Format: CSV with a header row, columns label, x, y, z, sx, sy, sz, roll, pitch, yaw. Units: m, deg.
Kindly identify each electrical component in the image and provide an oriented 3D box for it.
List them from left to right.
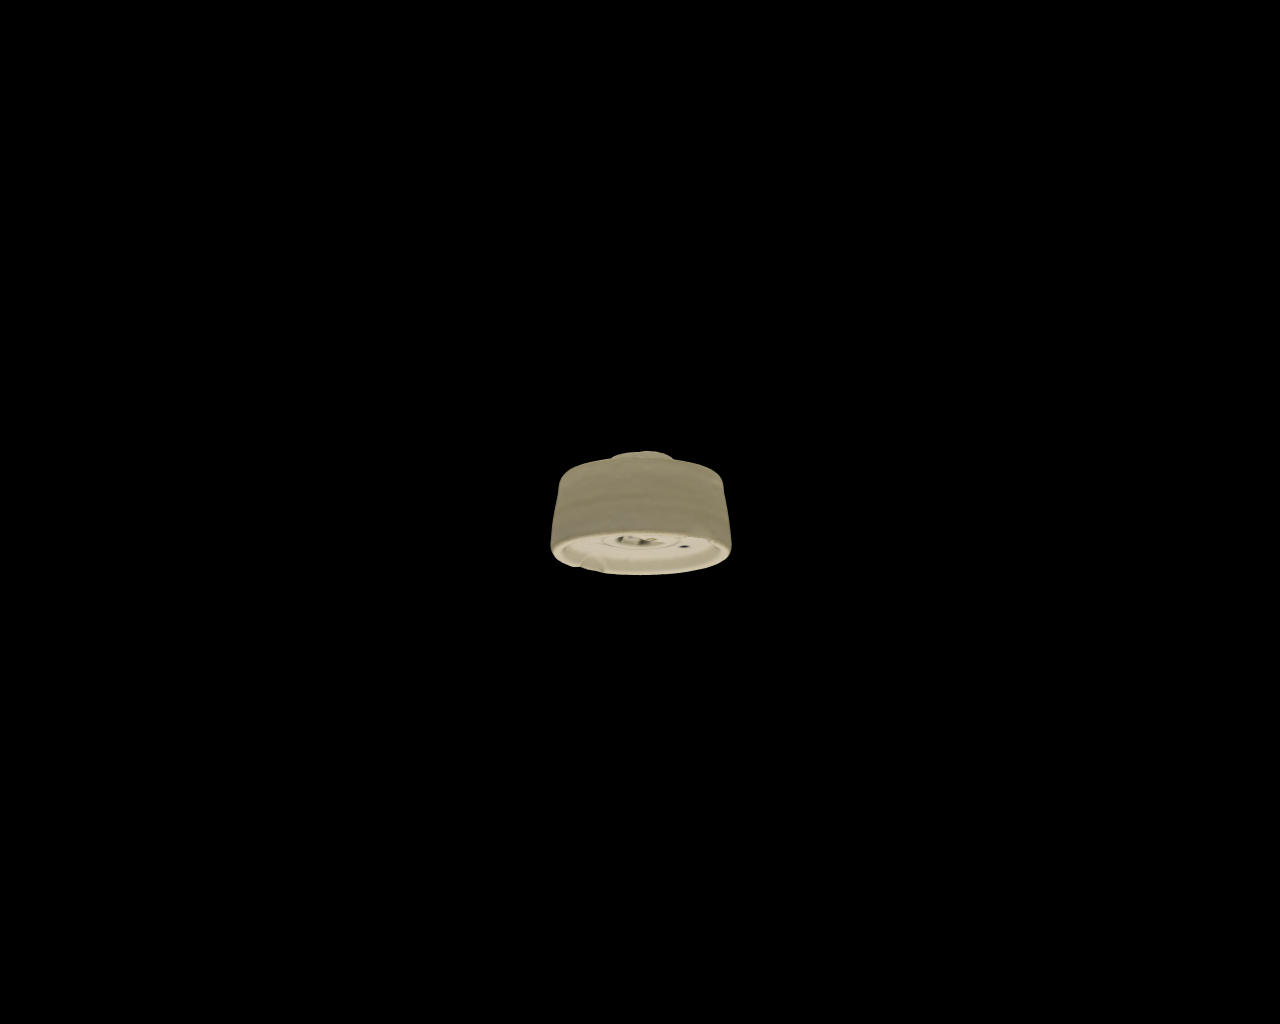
label,x,y,z,sx,sy,sz,roll,pitch,yaw
electrical component,0.001,-0.003,0.650,0.108,0.060,0.108,0,-16,0
